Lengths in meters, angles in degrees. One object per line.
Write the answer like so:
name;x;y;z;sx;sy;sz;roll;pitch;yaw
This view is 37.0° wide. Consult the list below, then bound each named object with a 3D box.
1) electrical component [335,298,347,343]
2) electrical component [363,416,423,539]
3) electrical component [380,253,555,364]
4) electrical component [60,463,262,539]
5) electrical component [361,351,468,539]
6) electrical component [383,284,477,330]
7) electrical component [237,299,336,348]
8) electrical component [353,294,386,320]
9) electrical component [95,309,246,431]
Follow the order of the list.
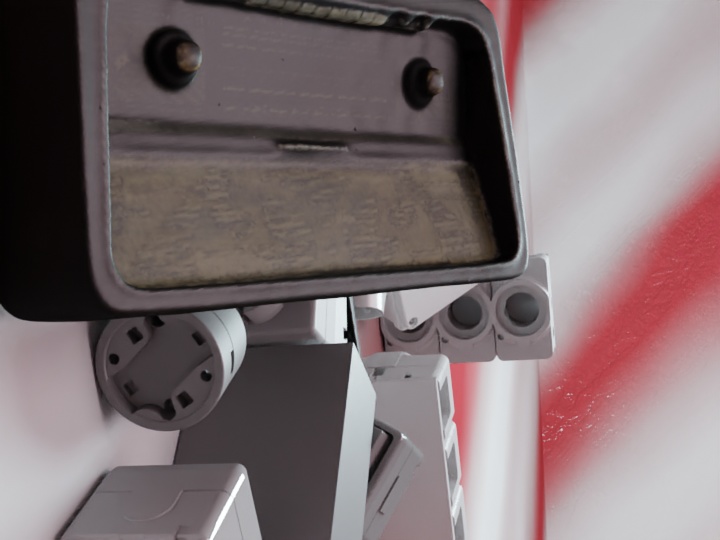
electrical component;-0.041;0.013;0.615;0.050;0.056;0.089;36;51;-73
electrical component;-0.024;0.102;0.600;0.061;0.096;0.061;-59;156;-12
electrical component;0.098;0.036;0.975;0.062;0.150;0.089;-24;109;-76
electrical component;-0.073;0.131;0.441;0.061;0.062;0.096;-63;147;-64
electrical component;0.024;0.140;0.774;0.061;0.089;0.150;-50;134;-71
electrical component;0.052;-0.024;0.894;0.109;0.056;0.108;-33;130;-23
electrical component;-0.053;0.011;0.545;0.076;0.066;0.047;57;32;-63
electrical component;0.000;0.000;0.810;0.079;0.044;0.077;48;40;-68
electrical component;-0.079;0.035;0.463;0.047;0.055;0.055;-54;138;-75
